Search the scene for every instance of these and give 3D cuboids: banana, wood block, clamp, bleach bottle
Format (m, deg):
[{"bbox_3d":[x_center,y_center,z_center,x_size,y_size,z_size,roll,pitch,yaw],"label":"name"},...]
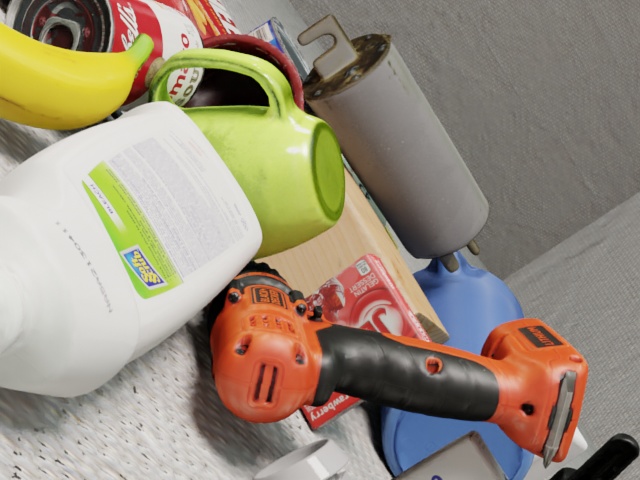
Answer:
[{"bbox_3d":[-0.150,-0.092,0.459,0.197,0.037,0.069,24,49,-49],"label":"banana"},{"bbox_3d":[-0.005,0.001,0.761,0.206,0.091,0.090,60,10,25],"label":"wood block"},{"bbox_3d":[0.207,0.254,0.954,0.036,0.164,0.210,35,-16,7],"label":"clamp"},{"bbox_3d":[-0.092,-0.002,0.426,0.102,0.068,0.250,53,12,-1],"label":"bleach bottle"}]

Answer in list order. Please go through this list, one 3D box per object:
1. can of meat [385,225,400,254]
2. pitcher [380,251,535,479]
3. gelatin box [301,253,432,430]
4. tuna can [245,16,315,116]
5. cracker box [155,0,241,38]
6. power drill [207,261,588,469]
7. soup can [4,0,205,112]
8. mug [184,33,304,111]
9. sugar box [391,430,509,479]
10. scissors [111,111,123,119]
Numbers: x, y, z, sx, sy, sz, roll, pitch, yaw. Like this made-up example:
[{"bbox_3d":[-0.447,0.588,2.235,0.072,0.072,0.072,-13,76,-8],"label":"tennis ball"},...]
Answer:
[{"bbox_3d":[0.026,-0.018,1.085,0.083,0.057,0.102,44,14,-40],"label":"can of meat"},{"bbox_3d":[0.109,0.122,0.853,0.149,0.145,0.242,43,15,-6],"label":"pitcher"},{"bbox_3d":[0.016,0.062,0.657,0.073,0.089,0.030,58,10,13],"label":"gelatin box"},{"bbox_3d":[-0.029,-0.130,0.840,0.086,0.034,0.086,58,10,-17],"label":"tuna can"},{"bbox_3d":[-0.119,-0.171,0.832,0.164,0.072,0.213,60,10,18],"label":"cracker box"},{"bbox_3d":[0.032,0.059,0.567,0.187,0.057,0.184,9,12,-7],"label":"power drill"},{"bbox_3d":[-0.116,-0.106,0.590,0.068,0.069,0.102,58,19,12],"label":"soup can"},{"bbox_3d":[-0.060,-0.085,0.700,0.117,0.093,0.081,57,-4,14],"label":"mug"},{"bbox_3d":[0.091,0.199,0.561,0.176,0.093,0.048,58,9,12],"label":"sugar box"},{"bbox_3d":[-0.101,-0.044,0.652,0.201,0.016,0.096,49,9,-36],"label":"scissors"}]
